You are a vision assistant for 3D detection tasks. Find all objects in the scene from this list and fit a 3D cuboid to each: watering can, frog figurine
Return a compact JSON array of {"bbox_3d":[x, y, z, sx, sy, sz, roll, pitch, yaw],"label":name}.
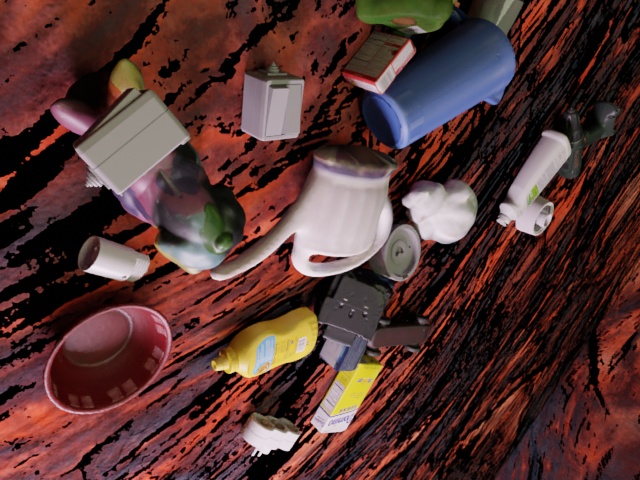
[{"bbox_3d":[0.002,-0.040,0.794,0.349,0.105,0.221,-5,116,-42],"label":"watering can"},{"bbox_3d":[0.235,-0.065,1.003,0.136,0.125,0.158,-41,152,11],"label":"frog figurine"}]
